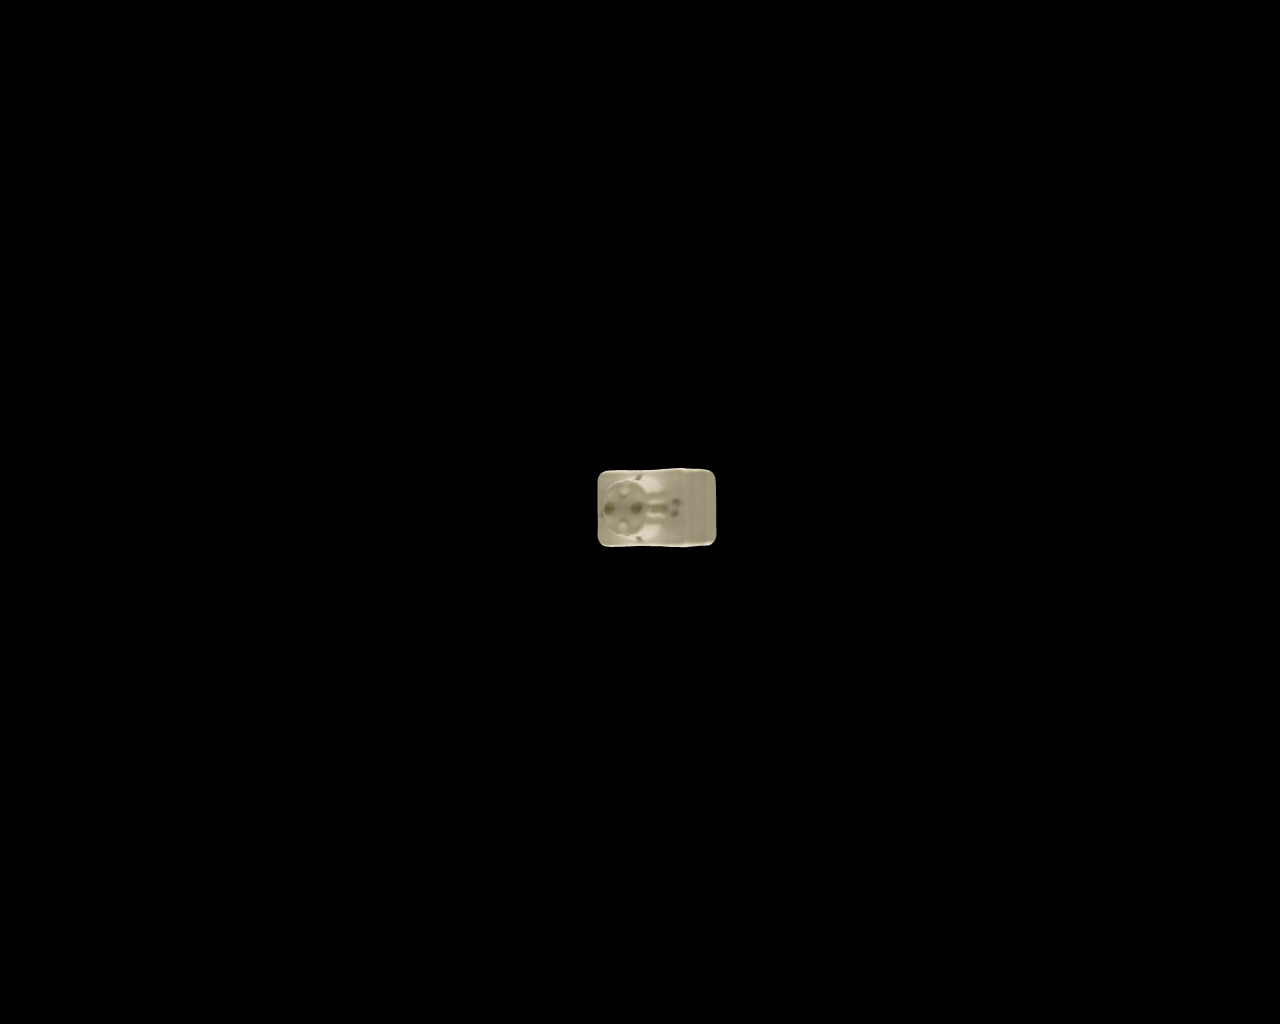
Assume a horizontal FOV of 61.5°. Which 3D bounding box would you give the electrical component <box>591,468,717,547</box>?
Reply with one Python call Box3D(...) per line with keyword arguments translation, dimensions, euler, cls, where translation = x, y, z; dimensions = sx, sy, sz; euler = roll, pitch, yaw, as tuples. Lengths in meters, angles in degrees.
Box3D(translation=(0.001, -0.003, 0.650), dimensions=(0.066, 0.047, 0.077), euler=(0, 0, 32), cls="electrical component")
